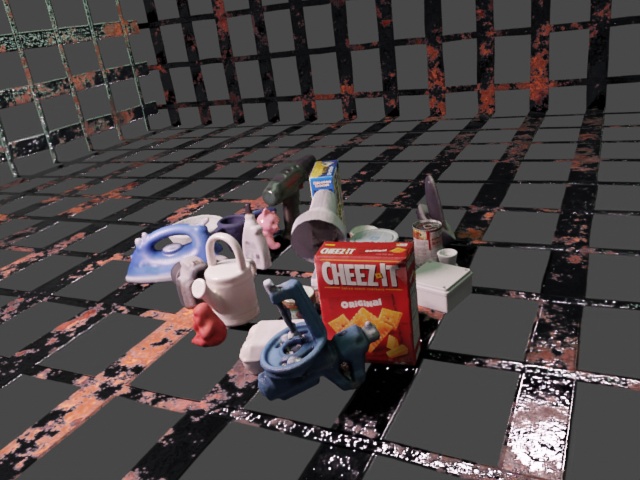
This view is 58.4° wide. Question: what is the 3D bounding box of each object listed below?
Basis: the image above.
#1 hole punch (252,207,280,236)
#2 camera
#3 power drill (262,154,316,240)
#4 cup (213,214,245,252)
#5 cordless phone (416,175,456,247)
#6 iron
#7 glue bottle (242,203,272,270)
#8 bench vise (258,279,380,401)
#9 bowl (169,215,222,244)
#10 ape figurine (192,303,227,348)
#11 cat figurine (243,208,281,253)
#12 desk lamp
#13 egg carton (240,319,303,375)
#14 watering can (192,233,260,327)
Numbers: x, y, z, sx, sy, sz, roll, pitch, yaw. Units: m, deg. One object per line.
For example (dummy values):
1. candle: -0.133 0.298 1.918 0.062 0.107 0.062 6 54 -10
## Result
1. hole punch: -0.183 -0.057 1.678 0.109 0.091 0.100 -16 23 -18
2. camera: -0.289 0.080 1.367 0.143 0.101 0.136 -22 26 -32
3. power drill: -0.072 -0.117 1.632 0.075 0.209 0.230 7 26 32
4. cup: -0.240 -0.009 1.576 0.091 0.095 0.118 10 28 36
5. cordless phone: 0.291 -0.086 1.465 0.094 0.185 0.147 -7 22 2
6. iron: -0.388 0.024 1.480 0.258 0.141 0.118 -10 22 -5
7. glue bottle: -0.169 -0.012 1.453 0.077 0.173 0.037 11 29 38
8. bench vise: -0.014 0.148 0.948 0.208 0.220 0.121 -18 24 -24
9. bowl: -0.349 -0.010 1.641 0.167 0.075 0.167 -7 22 3
10. ape figurine: -0.228 0.167 1.143 0.076 0.092 0.077 -9 22 -3
11. cat figurine: -0.157 -0.029 1.566 0.128 0.118 0.067 -25 28 -37
12. desk lamp: 0.012 0.005 1.299 0.117 0.214 0.203 -4 22 10
13. egg carton: -0.067 0.196 1.050 0.150 0.069 0.107 -4 22 9
14. watering can: -0.195 0.080 1.209 0.100 0.194 0.173 -3 23 12
